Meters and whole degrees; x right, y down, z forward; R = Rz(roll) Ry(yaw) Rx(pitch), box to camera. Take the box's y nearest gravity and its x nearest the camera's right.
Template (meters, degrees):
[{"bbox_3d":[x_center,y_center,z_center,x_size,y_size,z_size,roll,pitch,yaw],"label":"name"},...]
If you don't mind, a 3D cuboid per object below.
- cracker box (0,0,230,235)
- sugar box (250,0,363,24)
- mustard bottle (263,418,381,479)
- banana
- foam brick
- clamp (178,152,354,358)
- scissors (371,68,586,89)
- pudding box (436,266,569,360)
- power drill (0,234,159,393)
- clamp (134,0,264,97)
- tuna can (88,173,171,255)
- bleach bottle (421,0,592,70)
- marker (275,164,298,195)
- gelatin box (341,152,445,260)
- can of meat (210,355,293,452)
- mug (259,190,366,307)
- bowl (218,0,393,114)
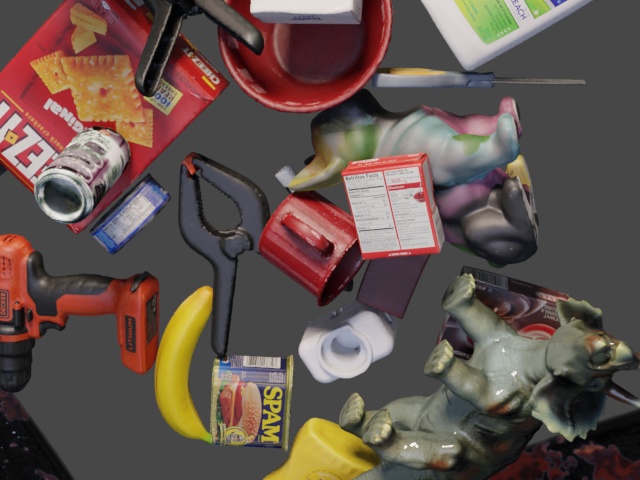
[{"bbox_3d":[-0.221,-0.134,1.038,0.214,0.072,0.164,-41,100,23],"label":"cracker box"},{"bbox_3d":[-0.006,-0.277,0.919,0.093,0.048,0.176,3,87,15],"label":"sugar box"},{"bbox_3d":[-0.021,0.289,1.181,0.096,0.058,0.192,31,114,-11],"label":"mustard bottle"},{"bbox_3d":[-0.146,0.140,1.159,0.069,0.037,0.198,-8,117,-18],"label":"banana"},{"bbox_3d":[0.074,0.028,1.062,0.053,0.051,0.078,22,114,2],"label":"foam brick"},{"bbox_3d":[-0.072,0.001,1.084,0.164,0.036,0.210,-22,103,7],"label":"clamp"},{"bbox_3d":[0.135,-0.150,0.988,0.201,0.096,0.016,-3,104,-21],"label":"scissors"},{"bbox_3d":[0.183,0.084,1.071,0.113,0.039,0.090,17,115,4],"label":"pudding box"},{"bbox_3d":[-0.269,0.092,1.147,0.188,0.057,0.184,8,113,7],"label":"power drill"},{"bbox_3d":[-0.129,-0.208,0.955,0.120,0.039,0.171,-24,62,2],"label":"clamp"},{"bbox_3d":[-0.190,-0.026,1.069,0.086,0.086,0.033,-40,102,22],"label":"tuna can"},{"bbox_3d":[0.211,-0.252,0.918,0.251,0.068,0.102,-31,103,18],"label":"bleach bottle"},{"bbox_3d":[-0.001,-0.024,1.072,0.020,0.020,0.121,-34,102,21],"label":"marker"},{"bbox_3d":[0.066,-0.030,0.942,0.073,0.030,0.089,-6,113,22],"label":"gelatin box"},{"bbox_3d":[-0.073,0.172,1.136,0.084,0.057,0.102,3,113,-2],"label":"can of meat"},{"bbox_3d":[-0.007,0.001,1.006,0.081,0.117,0.093,36,90,15],"label":"mug"},{"bbox_3d":[-0.008,-0.191,0.968,0.162,0.055,0.162,-1,87,16],"label":"bowl"}]
